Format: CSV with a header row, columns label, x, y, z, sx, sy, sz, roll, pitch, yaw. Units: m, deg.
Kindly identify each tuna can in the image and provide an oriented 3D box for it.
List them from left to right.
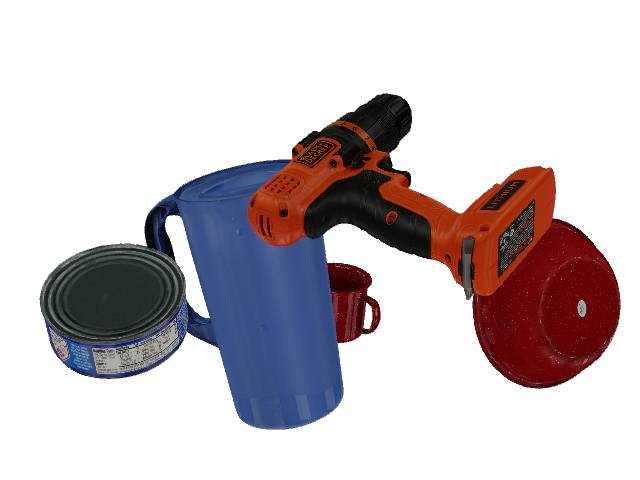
label,x,y,z,sx,sy,sz,roll,pitch,yaw
tuna can,-0.122,0.042,0.641,0.086,0.034,0.086,0,40,0

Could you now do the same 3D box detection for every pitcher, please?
label,x,y,z,sx,sy,sz,roll,pitch,yaw
pitcher,-0.060,0.052,1.016,0.144,0.243,0.149,-21,19,-31

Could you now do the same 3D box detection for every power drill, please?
label,x,y,z,sx,sy,sz,roll,pitch,yaw
power drill,0.068,-0.039,0.765,0.188,0.057,0.184,18,45,31

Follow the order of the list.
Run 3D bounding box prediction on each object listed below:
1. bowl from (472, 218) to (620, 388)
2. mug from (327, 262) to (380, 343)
label,x,y,z,sx,sy,sz,roll,pitch,yaw
bowl,0.222,0.060,0.983,0.161,0.162,0.055,0,2,-26
mug,0.030,0.089,1.435,0.117,0.081,0.093,18,27,30
